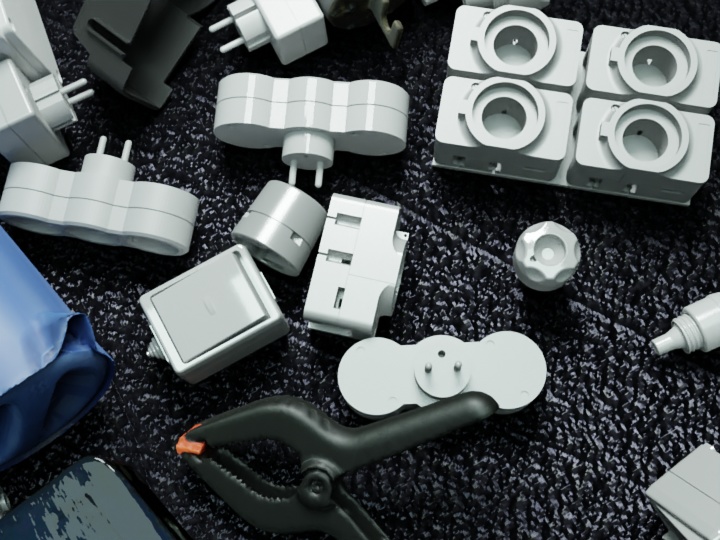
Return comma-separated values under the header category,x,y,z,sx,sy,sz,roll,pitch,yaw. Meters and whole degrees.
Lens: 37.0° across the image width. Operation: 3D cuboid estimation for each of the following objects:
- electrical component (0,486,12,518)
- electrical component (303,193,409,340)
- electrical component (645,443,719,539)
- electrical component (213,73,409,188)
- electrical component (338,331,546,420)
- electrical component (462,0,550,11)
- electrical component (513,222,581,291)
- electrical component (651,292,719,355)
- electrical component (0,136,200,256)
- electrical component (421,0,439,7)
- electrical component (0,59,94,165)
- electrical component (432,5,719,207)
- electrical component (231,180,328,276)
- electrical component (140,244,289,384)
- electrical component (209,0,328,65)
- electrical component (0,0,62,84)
category,x,y,z,sx,sy,sz,roll,pitch,yaw
electrical component,-0.269,0.168,0.722,0.065,0.044,0.044,-21,77,-8
electrical component,0.000,0.000,0.745,0.056,0.050,0.089,12,77,5
electrical component,0.226,0.159,0.679,0.061,0.096,0.061,-37,107,-6
electrical component,-0.036,-0.094,0.768,0.138,0.052,0.073,4,77,3
electrical component,0.054,0.069,0.714,0.138,0.073,0.052,-3,76,2
electrical component,0.106,-0.207,0.794,0.062,0.043,0.043,-13,76,0
electrical component,0.126,-0.006,0.735,0.043,0.062,0.043,0,77,2
electrical component,0.229,0.041,0.734,0.061,0.035,0.035,-24,77,-1
electrical component,-0.182,-0.059,0.766,0.138,0.052,0.073,10,77,5
electrical component,0.055,-0.254,0.803,0.056,0.050,0.089,-26,77,-5
electrical component,-0.227,-0.115,0.765,0.076,0.083,0.047,-26,77,-4
electrical component,0.152,-0.118,0.762,0.186,0.060,0.105,9,77,5
electrical component,-0.055,-0.030,0.753,0.055,0.055,0.047,28,76,9
electrical component,-0.105,0.033,0.736,0.096,0.061,0.061,-29,77,-4
electrical component,-0.073,-0.186,0.794,0.077,0.047,0.065,-27,77,-4
electrical component,-0.271,-0.184,0.771,0.056,0.108,0.108,-21,77,0
